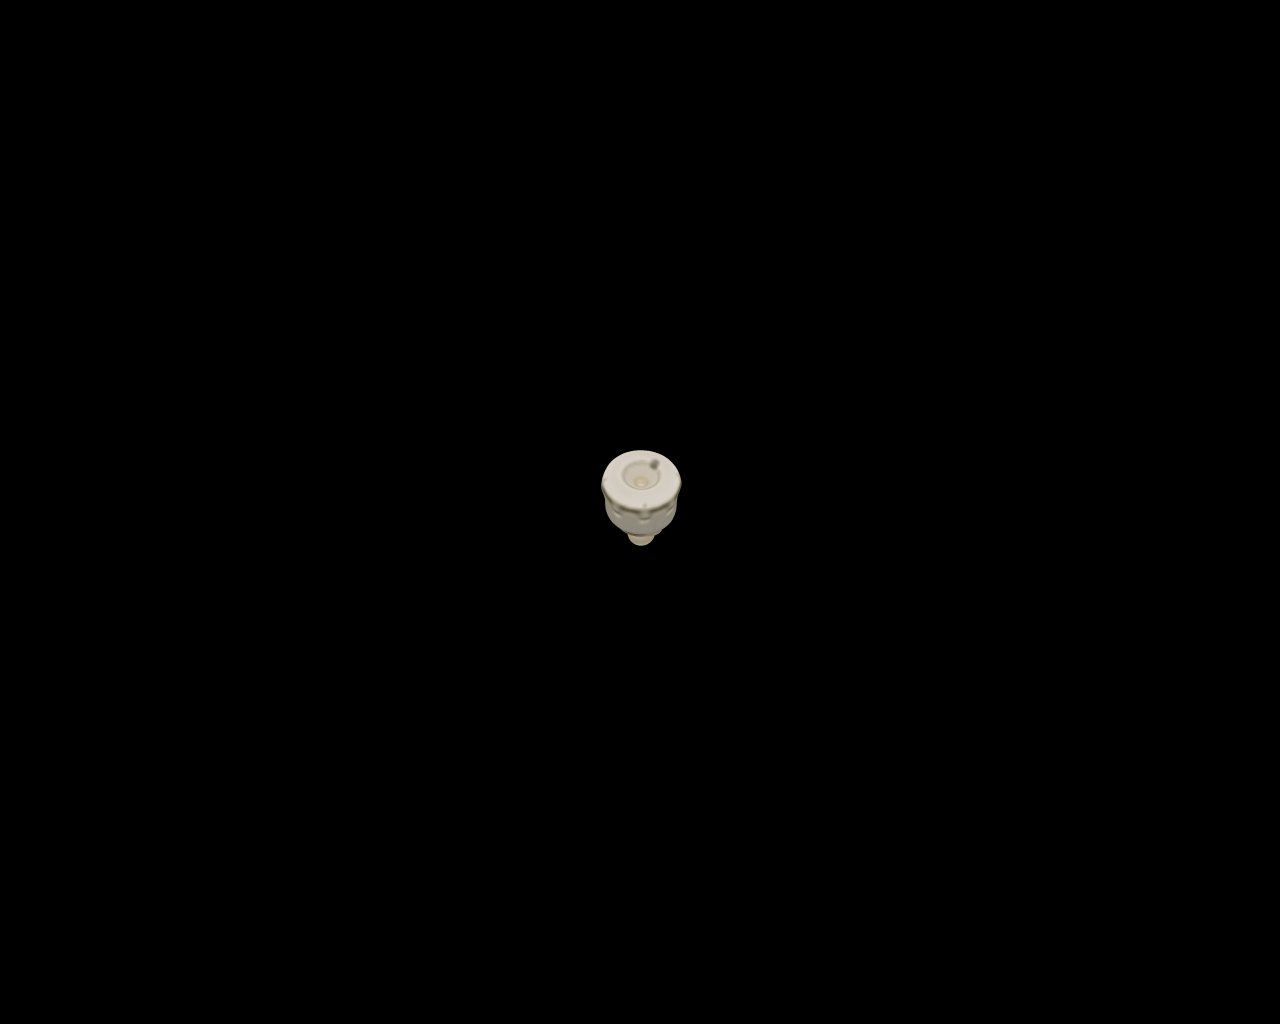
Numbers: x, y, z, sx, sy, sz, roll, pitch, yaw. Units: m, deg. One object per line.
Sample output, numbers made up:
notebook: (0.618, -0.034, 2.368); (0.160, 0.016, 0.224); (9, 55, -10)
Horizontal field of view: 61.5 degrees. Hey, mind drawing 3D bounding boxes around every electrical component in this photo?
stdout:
electrical component: (0.001, -0.003, 0.650); (0.048, 0.048, 0.062); (0, -39, 0)
